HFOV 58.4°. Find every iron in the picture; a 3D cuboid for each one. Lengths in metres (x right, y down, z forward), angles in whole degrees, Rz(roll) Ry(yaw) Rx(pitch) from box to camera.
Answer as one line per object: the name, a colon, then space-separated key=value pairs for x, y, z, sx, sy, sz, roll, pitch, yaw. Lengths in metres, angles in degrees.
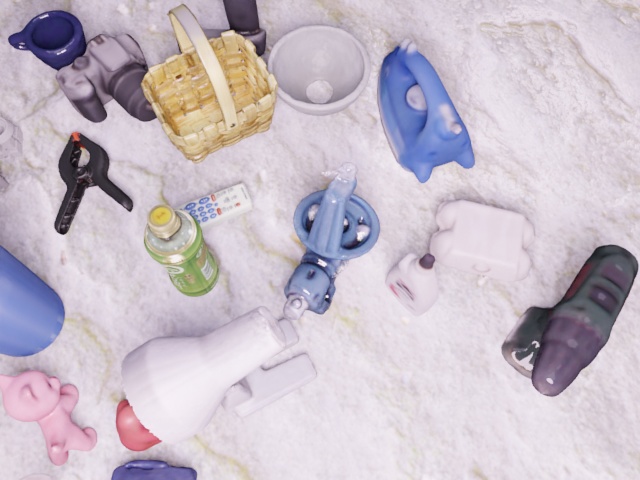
iron: x=0.156 y=-0.228 z=0.897 sx=0.119 sy=0.141 sz=0.258 roll=-18 pitch=70 yaw=-8

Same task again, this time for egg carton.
egg carton: x=0.240 y=0.002 z=0.849 sx=0.150 sy=0.069 sz=0.107 roll=13 pitch=69 yaw=4

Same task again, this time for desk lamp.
desk lamp: x=-0.114 y=0.155 z=0.703 sx=0.203 sy=0.213 sz=0.118 roll=-27 pitch=71 yaw=-11

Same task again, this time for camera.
camera: x=-0.324 y=-0.250 z=0.917 sx=0.143 sy=0.101 sz=0.136 roll=-41 pitch=75 yaw=-15

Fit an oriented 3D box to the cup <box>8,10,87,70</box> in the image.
cup: x=-0.435 y=-0.310 z=0.941 sx=0.118 sy=0.095 sz=0.091 roll=-8 pitch=69 yaw=-4

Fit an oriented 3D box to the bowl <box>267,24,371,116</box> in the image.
bowl: x=-0.002 y=-0.266 z=0.945 sx=0.167 sy=0.075 sz=0.167 roll=1 pitch=69 yaw=-1

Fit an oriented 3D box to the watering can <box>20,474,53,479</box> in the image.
watering can: x=-0.332 y=0.356 z=0.631 sx=0.101 sy=0.194 sz=0.173 roll=-15 pitch=70 yaw=-7

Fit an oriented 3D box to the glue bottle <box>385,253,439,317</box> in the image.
glue bottle: x=0.131 y=0.050 z=0.771 sx=0.037 sy=0.173 sz=0.078 roll=-42 pitch=75 yaw=-15

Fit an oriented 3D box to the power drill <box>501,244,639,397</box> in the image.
power drill: x=0.309 y=0.116 z=0.731 sx=0.075 sy=0.208 sz=0.230 roll=36 pitch=72 yaw=12

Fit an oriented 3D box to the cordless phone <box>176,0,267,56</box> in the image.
cordless phone: x=-0.162 y=-0.352 z=0.915 sx=0.147 sy=0.185 sz=0.094 roll=-5 pitch=69 yaw=-3

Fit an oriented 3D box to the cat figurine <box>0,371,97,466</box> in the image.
cat figurine: x=-0.350 y=0.218 z=0.725 sx=0.067 sy=0.118 sz=0.127 roll=-31 pitch=72 yaw=-12

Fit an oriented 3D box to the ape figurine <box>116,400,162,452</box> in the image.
ape figurine: x=-0.232 y=0.232 z=0.736 sx=0.077 sy=0.092 sz=0.076 roll=36 pitch=72 yaw=12

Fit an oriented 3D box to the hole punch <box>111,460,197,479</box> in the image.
hole punch: x=-0.211 y=0.324 z=0.701 sx=0.108 sy=0.091 sz=0.101 roll=2 pitch=69 yaw=0

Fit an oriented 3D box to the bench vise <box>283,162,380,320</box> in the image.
bench vise: x=0.019 y=0.004 z=0.762 sx=0.121 sy=0.220 sz=0.207 roll=7 pitch=69 yaw=2
